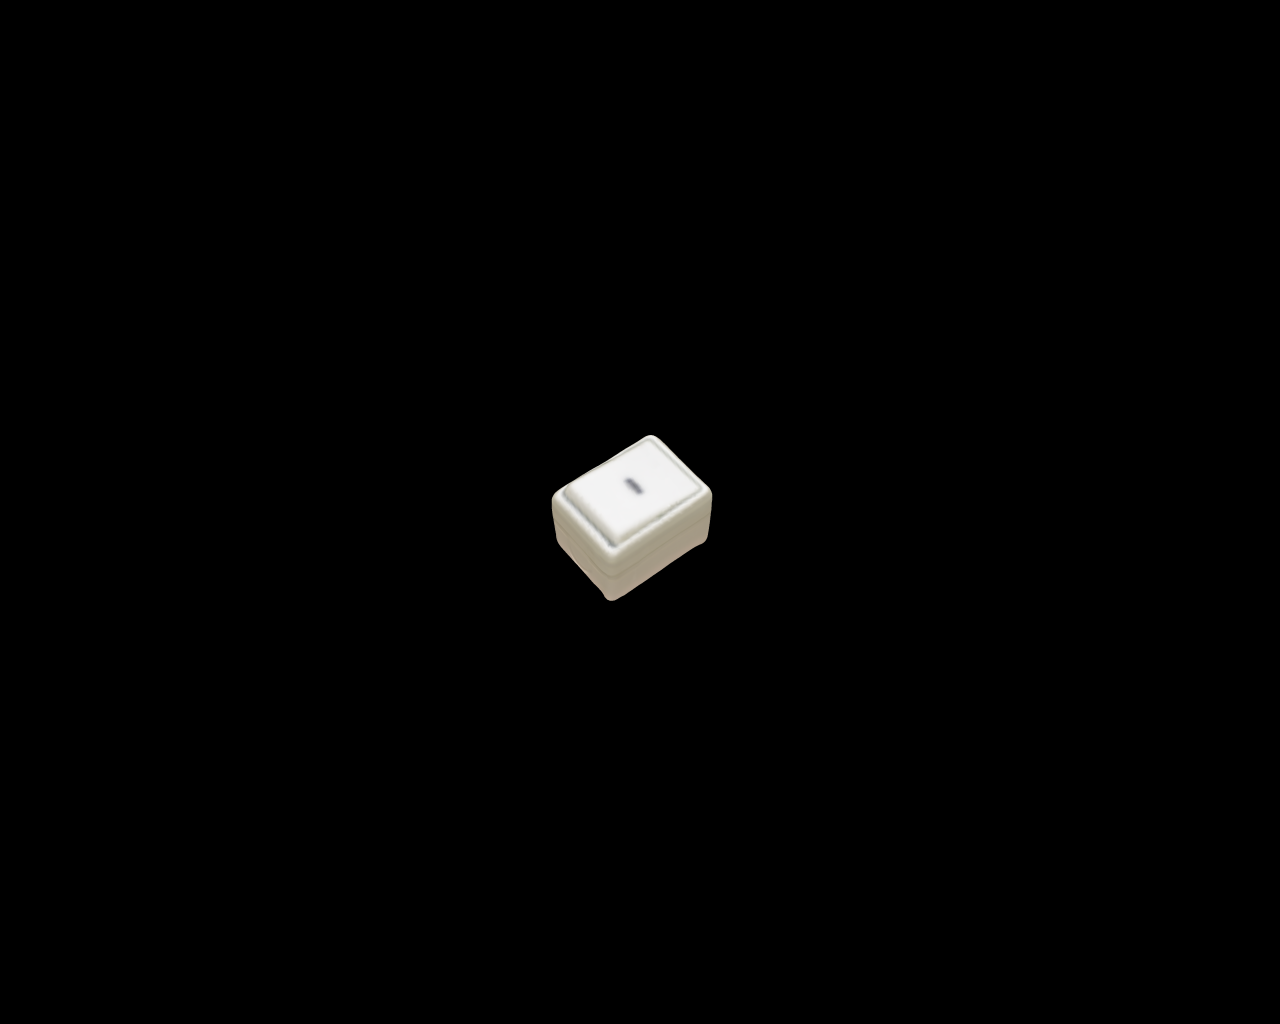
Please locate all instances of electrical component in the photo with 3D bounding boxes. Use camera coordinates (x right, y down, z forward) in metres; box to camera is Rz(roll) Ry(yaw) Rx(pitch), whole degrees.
[{"bbox_3d":[0.001,-0.003,0.650,0.096,0.062,0.061,-33,-29,-21],"label":"electrical component"}]
